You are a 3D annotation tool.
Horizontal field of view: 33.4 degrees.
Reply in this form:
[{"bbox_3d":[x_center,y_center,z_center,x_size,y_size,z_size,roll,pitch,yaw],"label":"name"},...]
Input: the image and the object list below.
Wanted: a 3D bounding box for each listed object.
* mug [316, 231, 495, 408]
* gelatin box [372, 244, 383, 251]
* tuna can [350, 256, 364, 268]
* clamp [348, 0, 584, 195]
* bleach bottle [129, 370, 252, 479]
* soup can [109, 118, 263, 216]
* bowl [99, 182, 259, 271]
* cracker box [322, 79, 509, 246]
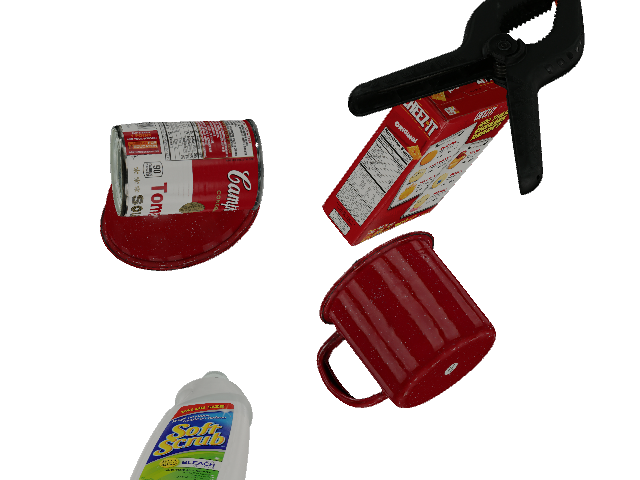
[{"bbox_3d":[0.050,0.062,0.696,0.117,0.081,0.093,-39,-23,6],"label":"mug"},{"bbox_3d":[0.103,0.055,1.354,0.073,0.089,0.030,16,33,33],"label":"gelatin box"},{"bbox_3d":[0.070,0.043,1.042,0.086,0.034,0.086,-1,23,0],"label":"tuna can"},{"bbox_3d":[0.147,-0.130,0.822,0.165,0.209,0.036,36,-22,28],"label":"clamp"},{"bbox_3d":[-0.116,0.191,0.953,0.102,0.068,0.251,-1,22,1],"label":"bleach bottle"},{"bbox_3d":[-0.099,-0.053,0.780,0.102,0.068,0.069,-4,1,-17],"label":"soup can"},{"bbox_3d":[-0.141,-0.048,1.022,0.162,0.162,0.055,0,-42,13],"label":"bowl"},{"bbox_3d":[0.116,-0.102,1.225,0.163,0.072,0.214,-23,-23,-45],"label":"cracker box"}]
